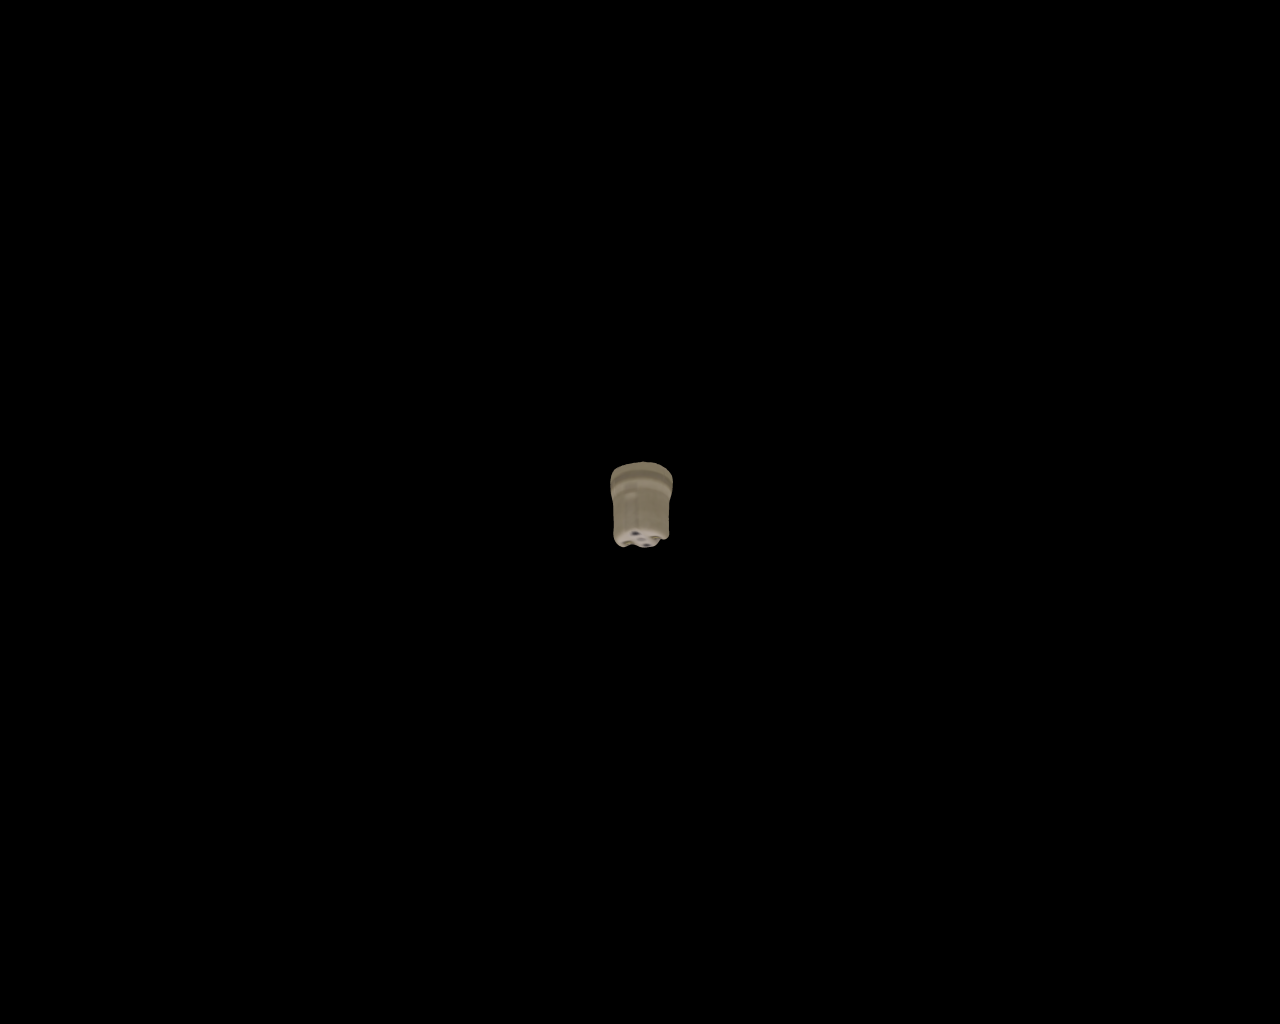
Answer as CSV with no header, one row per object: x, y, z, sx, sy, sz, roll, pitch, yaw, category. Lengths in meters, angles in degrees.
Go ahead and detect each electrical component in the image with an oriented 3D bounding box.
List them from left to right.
0.001,-0.003,0.650,0.040,0.046,0.040,0,-30,0,electrical component
